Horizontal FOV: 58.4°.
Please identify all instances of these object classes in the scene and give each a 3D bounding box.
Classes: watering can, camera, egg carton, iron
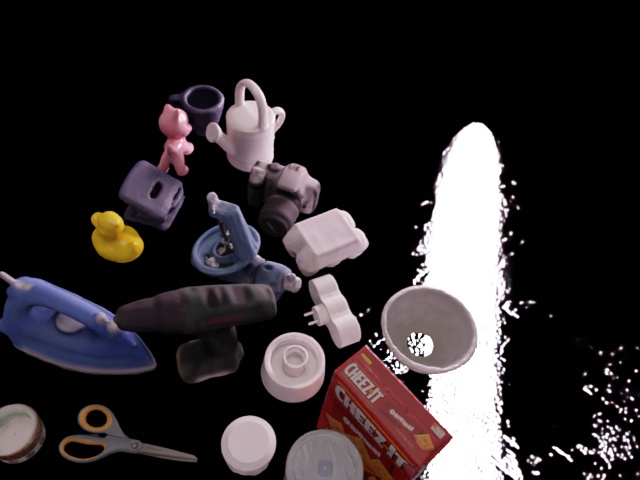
[{"bbox_3d":[-0.147,-0.236,1.171,0.100,0.194,0.173,29,55,14],"label":"watering can"},{"bbox_3d":[-0.084,-0.084,1.126,0.143,0.101,0.137,19,53,7],"label":"camera"},{"bbox_3d":[0.010,0.004,1.093,0.150,0.069,0.107,-23,60,-23],"label":"egg carton"},{"bbox_3d":[-0.382,0.127,0.902,0.258,0.141,0.119,18,53,6],"label":"iron"}]

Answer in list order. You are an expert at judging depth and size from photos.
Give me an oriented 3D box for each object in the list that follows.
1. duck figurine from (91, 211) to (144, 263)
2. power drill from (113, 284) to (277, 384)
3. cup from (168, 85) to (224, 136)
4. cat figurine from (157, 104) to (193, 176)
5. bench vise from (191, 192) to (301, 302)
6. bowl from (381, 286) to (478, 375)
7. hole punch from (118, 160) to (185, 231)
[{"bbox_3d":[-0.373,-0.013,1.042,0.104,0.086,0.078,29,55,14],"label":"duck figurine"},{"bbox_3d":[-0.182,0.140,0.879,0.230,0.208,0.075,-13,56,-17],"label":"power drill"},{"bbox_3d":[-0.267,-0.275,1.245,0.118,0.095,0.091,4,53,-5],"label":"cup"},{"bbox_3d":[-0.301,-0.216,1.183,0.067,0.118,0.127,3,53,-5],"label":"cat figurine"},{"bbox_3d":[-0.124,0.011,0.975,0.207,0.220,0.121,11,53,0],"label":"bench vise"},{"bbox_3d":[0.183,0.167,0.994,0.167,0.075,0.167,4,53,-5],"label":"bowl"},{"bbox_3d":[-0.320,-0.088,1.102,0.101,0.091,0.109,14,53,3],"label":"hole punch"}]
